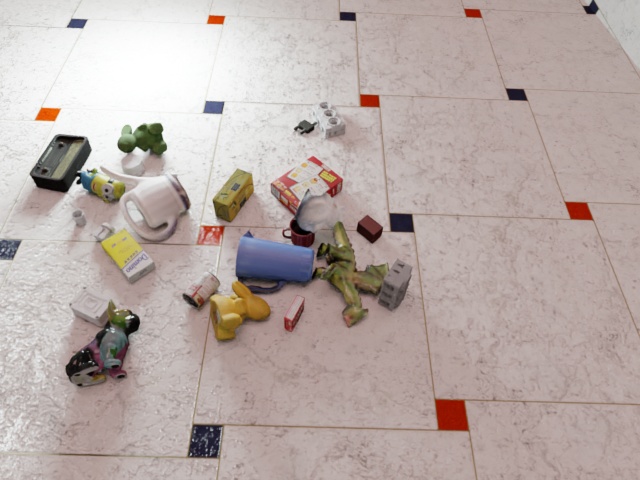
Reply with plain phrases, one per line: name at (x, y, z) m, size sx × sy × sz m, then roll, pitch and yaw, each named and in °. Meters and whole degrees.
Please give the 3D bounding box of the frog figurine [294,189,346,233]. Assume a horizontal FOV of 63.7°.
frog figurine at (0.005, -0.084, 1.661) m, size 0.159 × 0.122 × 0.138 m, roll 22°, pitch 87°, yaw 1°

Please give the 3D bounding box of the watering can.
watering can at (-0.591, -0.162, 1.776) m, size 0.227 × 0.102 × 0.350 m, roll -31°, pitch 78°, yaw -22°

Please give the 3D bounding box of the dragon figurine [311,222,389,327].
dragon figurine at (0.113, 0.083, 1.668) m, size 0.242 × 0.119 × 0.420 m, roll 21°, pitch 55°, yaw -8°
